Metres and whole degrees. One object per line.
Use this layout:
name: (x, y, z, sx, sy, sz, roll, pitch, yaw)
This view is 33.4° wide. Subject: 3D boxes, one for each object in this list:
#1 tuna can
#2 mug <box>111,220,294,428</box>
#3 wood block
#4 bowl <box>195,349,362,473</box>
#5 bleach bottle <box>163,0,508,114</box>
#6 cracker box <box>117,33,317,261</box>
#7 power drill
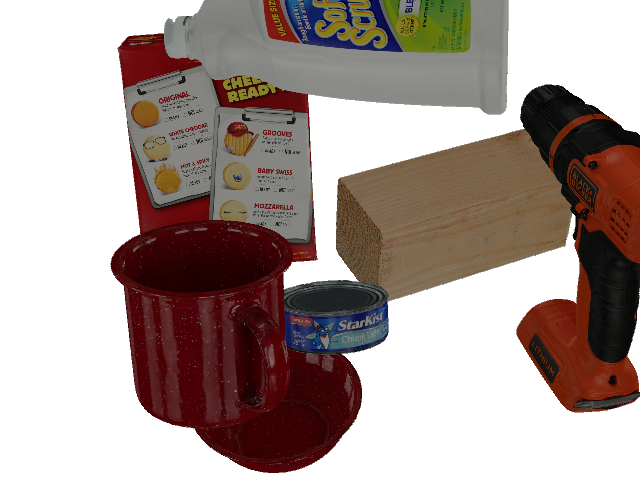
tuna can: (0.009, 0.058, 0.808, 0.086, 0.034, 0.086, -3, 13, 0)
mug: (-0.052, 0.048, 0.551, 0.093, 0.081, 0.117, -19, 29, -34)
wood block: (0.126, -0.025, 1.005, 0.205, 0.090, 0.091, -16, 42, -20)
bowl: (-0.039, 0.165, 1.009, 0.162, 0.055, 0.162, -5, 38, 4)
bleach bottle: (0.009, -0.143, 0.775, 0.251, 0.102, 0.068, 1, -27, 11)
cracker box: (-0.090, -0.084, 0.984, 0.164, 0.214, 0.072, -4, 21, -2)
power drill: (0.176, 0.006, 0.719, 0.057, 0.188, 0.184, -8, 35, -11)
